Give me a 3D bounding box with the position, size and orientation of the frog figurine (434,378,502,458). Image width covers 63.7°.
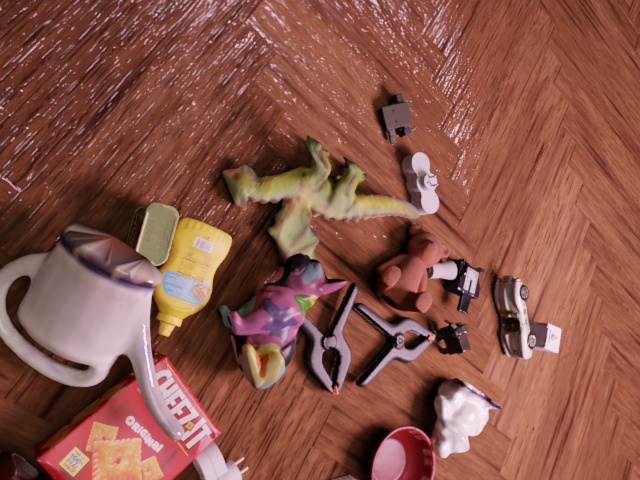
[{"bbox_3d":[0.290,0.384,1.099,0.135,0.124,0.160,40,82,-36],"label":"frog figurine"}]

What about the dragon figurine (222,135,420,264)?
[{"bbox_3d":[0.003,-0.050,1.003,0.407,0.123,0.243,30,87,-22],"label":"dragon figurine"}]

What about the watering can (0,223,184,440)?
[{"bbox_3d":[-0.300,0.119,0.733,0.347,0.104,0.223,32,96,-1],"label":"watering can"}]
